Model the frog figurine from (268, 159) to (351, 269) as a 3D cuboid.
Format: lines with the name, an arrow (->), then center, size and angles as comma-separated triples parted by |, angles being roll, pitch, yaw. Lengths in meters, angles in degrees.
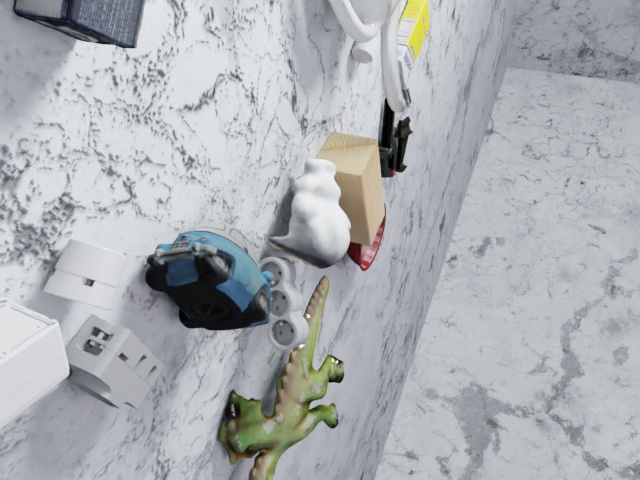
frog figurine -> 0.002, -0.041, 0.809 | 0.136, 0.124, 0.159 | 27, 90, -49

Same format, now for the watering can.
watering can -> 0.087, -0.379, 0.776 | 0.341, 0.104, 0.228 | 52, 55, -45

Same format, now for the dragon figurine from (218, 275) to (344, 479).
dragon figurine -> -0.071, 0.272, 0.872 | 0.243, 0.122, 0.409 | -3, 98, -59
